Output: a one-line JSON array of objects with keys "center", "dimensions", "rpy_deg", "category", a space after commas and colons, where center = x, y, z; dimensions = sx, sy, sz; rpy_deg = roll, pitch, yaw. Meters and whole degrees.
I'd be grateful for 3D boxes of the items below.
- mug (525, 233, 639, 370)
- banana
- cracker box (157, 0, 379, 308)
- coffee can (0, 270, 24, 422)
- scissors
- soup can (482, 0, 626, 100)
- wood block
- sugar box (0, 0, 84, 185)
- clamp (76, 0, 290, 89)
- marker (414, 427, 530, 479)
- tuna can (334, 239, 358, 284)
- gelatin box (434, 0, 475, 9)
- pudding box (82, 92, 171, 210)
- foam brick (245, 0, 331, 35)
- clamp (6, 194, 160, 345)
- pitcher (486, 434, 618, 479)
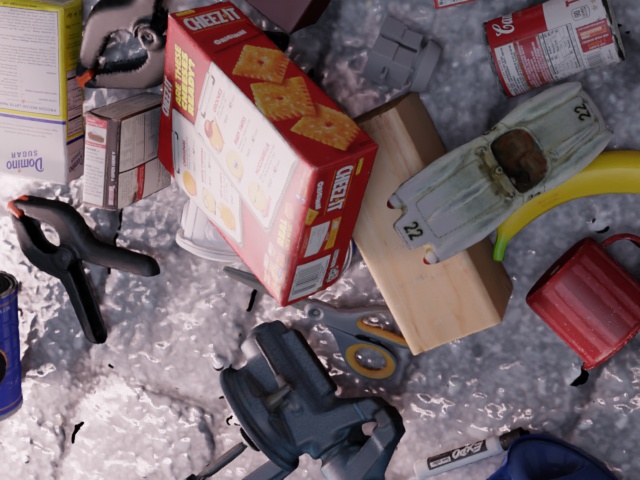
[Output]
[{"center": [0.243, 0.044, 0.927], "dimensions": [0.081, 0.093, 0.117], "rpy_deg": [45, 99, 4], "category": "mug"}, {"center": [0.234, -0.042, 0.924], "dimensions": [0.198, 0.037, 0.069], "rpy_deg": [-18, 101, 20], "category": "banana"}, {"center": [-0.053, -0.076, 0.907], "dimensions": [0.214, 0.072, 0.164], "rpy_deg": [48, 144, 30], "category": "cracker box"}, {"center": [-0.366, 0.111, 1.119], "dimensions": [0.103, 0.102, 0.140], "rpy_deg": [8, 109, 14], "category": "coffee can"}, {"center": [0.001, 0.084, 1.024], "dimensions": [0.202, 0.016, 0.096], "rpy_deg": [12, 124, 1], "category": "scissors"}, {"center": [0.193, -0.163, 0.880], "dimensions": [0.102, 0.068, 0.068], "rpy_deg": [-16, 102, 20], "category": "soup can"}, {"center": [0.083, -0.017, 0.949], "dimensions": [0.090, 0.090, 0.206], "rpy_deg": [-24, 100, 22], "category": "wood block"}, {"center": [-0.280, -0.148, 1.040], "dimensions": [0.093, 0.048, 0.176], "rpy_deg": [10, 114, 13], "category": "sugar box"}, {"center": [-0.141, -0.189, 0.976], "dimensions": [0.210, 0.036, 0.164], "rpy_deg": [-33, 113, 35], "category": "clamp"}, {"center": [0.149, 0.209, 1.042], "dimensions": [0.121, 0.020, 0.020], "rpy_deg": [-24, 100, 22], "category": "marker"}, {"center": [-0.007, 0.001, 1.013], "dimensions": [0.086, 0.033, 0.086], "rpy_deg": [5, 109, 15], "category": "tuna can"}, {"center": [0.133, -0.240, 0.894], "dimensions": [0.089, 0.030, 0.073], "rpy_deg": [-9, 106, 19], "category": "gelatin box"}, {"center": [-0.176, -0.084, 0.993], "dimensions": [0.039, 0.113, 0.090], "rpy_deg": [12, 110, 16], "category": "pudding box"}, {"center": [-0.021, -0.218, 0.921], "dimensions": [0.053, 0.078, 0.051], "rpy_deg": [37, 115, 2], "category": "foam brick"}, {"center": [-0.254, 0.025, 1.092], "dimensions": [0.171, 0.039, 0.120], "rpy_deg": [36, 109, 9], "category": "clamp"}, {"center": [0.194, 0.316, 1.015], "dimensions": [0.149, 0.144, 0.243], "rpy_deg": [34, 118, 17], "category": "pitcher"}]
